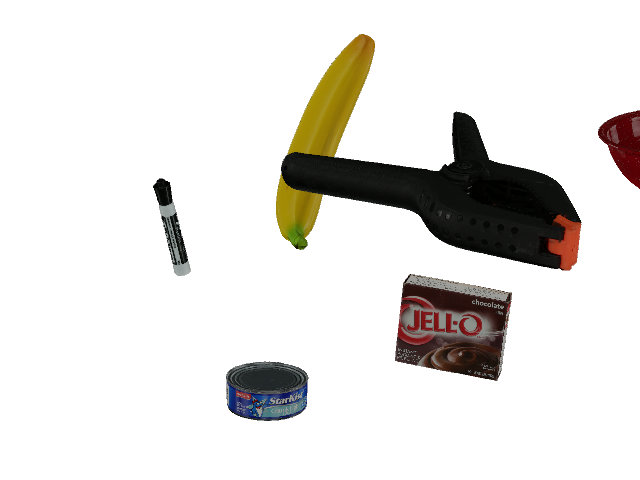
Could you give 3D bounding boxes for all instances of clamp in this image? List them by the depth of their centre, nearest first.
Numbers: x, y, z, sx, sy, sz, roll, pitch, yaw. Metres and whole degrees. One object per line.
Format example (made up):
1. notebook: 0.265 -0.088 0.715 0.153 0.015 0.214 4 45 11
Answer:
1. clamp: 0.082 -0.032 0.698 0.164 0.036 0.210 -14 30 -23

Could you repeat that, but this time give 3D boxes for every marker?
1. marker: -0.167 -0.015 1.198 0.020 0.121 0.020 -7 31 4

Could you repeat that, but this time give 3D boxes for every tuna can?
1. tuna can: -0.056 0.157 1.112 0.086 0.034 0.086 1 14 -1

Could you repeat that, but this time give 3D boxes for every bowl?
1. bowl: 0.336 -0.076 0.973 0.162 0.055 0.162 -5 22 2

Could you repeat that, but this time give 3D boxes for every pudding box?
1. pudding box: 0.138 0.090 1.116 0.113 0.090 0.039 9 21 13

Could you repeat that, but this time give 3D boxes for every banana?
1. banana: 0.001 -0.076 0.881 0.037 0.197 0.070 27 -21 -30
